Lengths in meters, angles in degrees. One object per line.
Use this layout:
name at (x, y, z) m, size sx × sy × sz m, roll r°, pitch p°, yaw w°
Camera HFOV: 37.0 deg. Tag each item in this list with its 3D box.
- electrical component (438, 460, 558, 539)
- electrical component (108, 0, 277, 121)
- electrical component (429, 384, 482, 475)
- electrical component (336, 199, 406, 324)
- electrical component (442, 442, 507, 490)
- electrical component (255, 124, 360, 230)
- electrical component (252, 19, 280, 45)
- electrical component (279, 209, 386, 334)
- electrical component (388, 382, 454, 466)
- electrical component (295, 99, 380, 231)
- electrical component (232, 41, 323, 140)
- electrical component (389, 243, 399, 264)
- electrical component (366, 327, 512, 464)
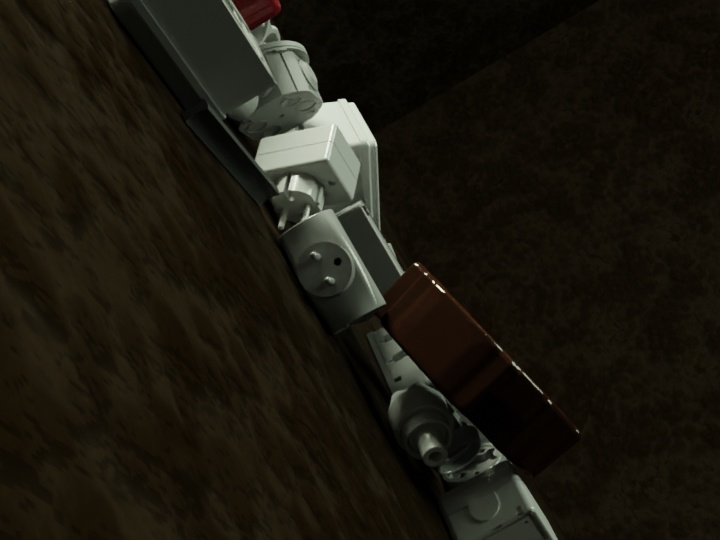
electrical component at (0.106, 0.193, 0.786) m, size 0.096 × 0.062 × 0.061 m, roll 57°, pitch 5°, yaw -35°
electrical component at (-0.109, -0.156, 0.675) m, size 0.113 × 0.057 × 0.078 m, roll 56°, pitch 6°, yaw -45°
electrical component at (0.065, 0.128, 0.855) m, size 0.055 × 0.048 × 0.066 m, roll 54°, pitch 0°, yaw 33°
electrical component at (0.000, 0.000, 0.857) m, size 0.096 × 0.061 × 0.061 m, roll 59°, pitch 4°, yaw -6°
electrical component at (0.103, 0.179, 0.899) m, size 0.047 × 0.055 × 0.055 m, roll 63°, pitch 4°, yaw -15°
electrical component at (-0.043, -0.061, 0.799) m, size 0.047 × 0.066 × 0.076 m, roll 56°, pitch 35°, yaw -44°
electrical component at (-0.132, -0.247, 1.055) m, size 0.074 × 0.052 × 0.138 m, roll 20°, pitch -16°, yaw 17°
electrical component at (-0.021, 0.000, 0.731) m, size 0.077 × 0.043 × 0.079 m, roll 60°, pitch 4°, yaw 6°
electrical component at (0.045, 0.111, 0.753) m, size 0.043 × 0.043 × 0.062 m, roll 57°, pitch 6°, yaw -31°
electrical component at (-0.021, -0.078, 0.929) m, size 0.108 × 0.056 × 0.108 m, roll -113°, pitch -163°, yaw -60°
electrical component at (-0.073, -0.146, 0.878) m, size 0.051 × 0.080 × 0.080 m, roll 66°, pitch 6°, yaw 15°
electrical component at (0.015, 0.008, 1.027) m, size 0.047 × 0.055 × 0.055 m, roll 64°, pitch 5°, yaw 5°
electrical component at (0.076, 0.114, 0.957) m, size 0.150 × 0.062 × 0.089 m, roll 56°, pitch 6°, yaw -40°
